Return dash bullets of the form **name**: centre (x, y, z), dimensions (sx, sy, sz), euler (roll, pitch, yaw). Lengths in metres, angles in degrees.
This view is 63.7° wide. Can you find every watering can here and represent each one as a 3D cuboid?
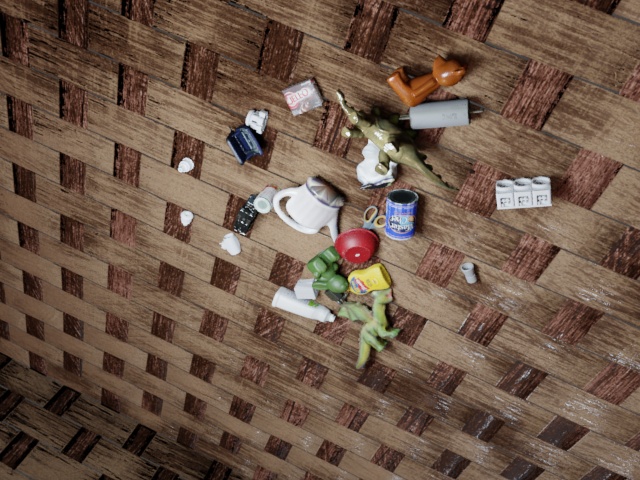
- **watering can**: centre (0.006, -0.091, 1.815), dimensions (0.345, 0.106, 0.220), euler (31, 128, -17)

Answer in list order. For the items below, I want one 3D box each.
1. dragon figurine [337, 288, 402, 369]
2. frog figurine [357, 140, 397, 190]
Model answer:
- **dragon figurine**: centre (0.175, 0.336, 2.029), dimensions (0.244, 0.124, 0.403), euler (43, 123, 7)
- **frog figurine**: centre (0.179, -0.248, 1.659), dimensions (0.136, 0.123, 0.161), euler (-16, 78, 39)
